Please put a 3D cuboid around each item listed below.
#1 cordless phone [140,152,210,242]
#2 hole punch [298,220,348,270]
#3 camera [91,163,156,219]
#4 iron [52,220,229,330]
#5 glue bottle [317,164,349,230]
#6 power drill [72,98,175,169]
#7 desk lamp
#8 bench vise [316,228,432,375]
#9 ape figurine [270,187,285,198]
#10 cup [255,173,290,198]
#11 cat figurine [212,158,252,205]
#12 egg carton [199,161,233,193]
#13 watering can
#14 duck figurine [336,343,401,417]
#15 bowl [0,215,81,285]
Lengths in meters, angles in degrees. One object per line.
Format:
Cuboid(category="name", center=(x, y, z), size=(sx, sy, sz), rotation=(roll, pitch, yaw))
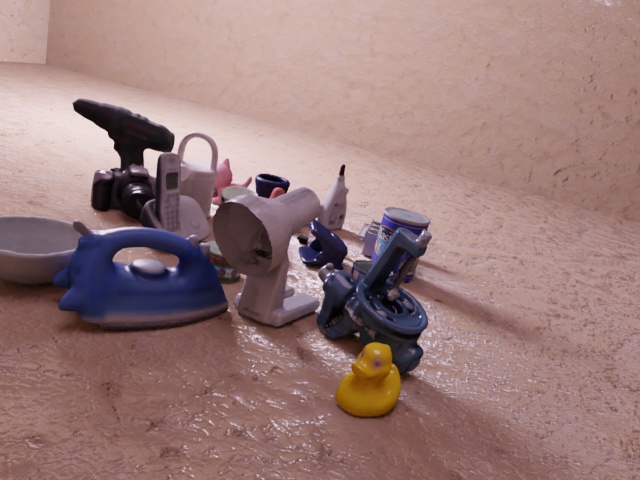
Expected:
Cuboid(category="cordless phone", center=(-0.276, -0.081, 1.126), size=(0.094, 0.185, 0.148), rotation=(20, 19, 20))
Cuboid(category="hole punch", center=(0.011, 0.004, 1.233), size=(0.101, 0.091, 0.108), rotation=(9, 18, -13))
Cuboid(category="camera", center=(-0.413, -0.106, 1.238), size=(0.143, 0.101, 0.136), rotation=(5, 20, -26))
Cuboid(category="iron", center=(-0.245, 0.043, 0.842), size=(0.259, 0.141, 0.118), rotation=(2, 21, -33))
Cuboid(category="glue bottle", center=(0.043, -0.111, 1.475), size=(0.078, 0.173, 0.037), rotation=(-3, 24, -42))
Cuboid(category="power drill", center=(-0.462, -0.207, 1.334), size=(0.230, 0.208, 0.075), rotation=(8, 19, -18))
Cuboid(category="desk lamp", center=(-0.076, 0.022, 0.912), size=(0.117, 0.213, 0.204), rotation=(23, 20, 28))
Cuboid(category="bench vise", center=(0.080, 0.070, 0.869), size=(0.207, 0.220, 0.122), rotation=(20, 19, 19))
Cuboid(category="ape figurine", center=(-0.106, -0.085, 1.417), size=(0.077, 0.092, 0.076), rotation=(23, 20, 27))
Cuboid(category="cup", center=(-0.135, -0.122, 1.505), size=(0.092, 0.095, 0.117), rotation=(6, 19, -23))
Cuboid(category="cat figurine", center=(-0.237, -0.150, 1.477), size=(0.128, 0.118, 0.067), rotation=(10, 18, -11))
Cuboid(category="egg carton", center=(-0.311, -0.170, 1.564), size=(0.107, 0.069, 0.151), rotation=(20, 19, 20))
Cuboid(category="watering can", center=(-0.287, -0.150, 1.314), size=(0.101, 0.194, 0.172), rotation=(8, 18, -17))
Cuboid(category="duck figurine", center=(0.072, 0.176, 0.760), size=(0.077, 0.086, 0.105), rotation=(28, 23, 38))
Cuboid(category="bowl", center=(-0.439, 0.023, 0.869), size=(0.167, 0.075, 0.167), rotation=(12, 18, -4))
